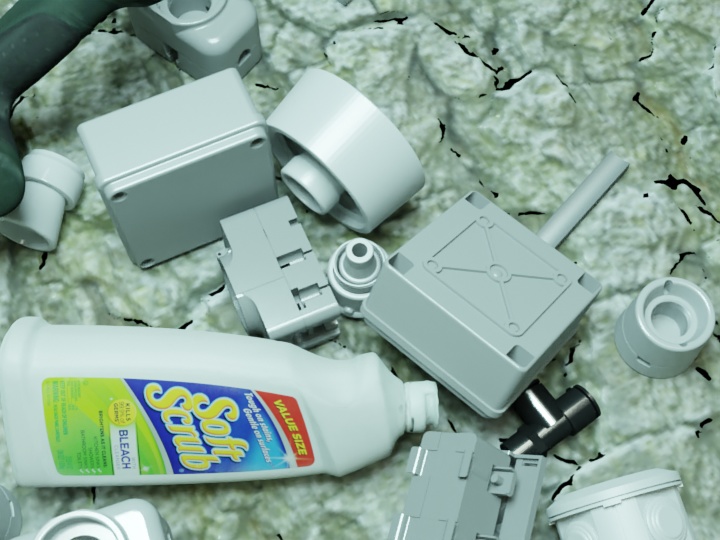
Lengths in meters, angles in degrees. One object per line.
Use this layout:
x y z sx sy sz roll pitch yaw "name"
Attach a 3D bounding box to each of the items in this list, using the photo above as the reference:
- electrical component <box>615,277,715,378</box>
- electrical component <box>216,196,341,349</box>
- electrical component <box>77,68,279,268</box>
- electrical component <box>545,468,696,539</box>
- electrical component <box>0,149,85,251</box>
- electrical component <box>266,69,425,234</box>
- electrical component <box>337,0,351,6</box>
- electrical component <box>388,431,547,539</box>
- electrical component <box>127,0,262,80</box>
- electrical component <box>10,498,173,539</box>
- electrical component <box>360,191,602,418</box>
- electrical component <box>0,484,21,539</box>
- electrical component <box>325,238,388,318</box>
0.196 0.036 0.688 0.055 0.047 0.055 0 67 0 "electrical component"
-0.056 0.007 0.697 0.056 0.050 0.089 -21 68 -11 "electrical component"
-0.114 -0.064 0.696 0.109 0.108 0.056 -23 66 -10 "electrical component"
0.152 0.148 0.623 0.080 0.080 0.051 -14 73 -6 "electrical component"
-0.215 -0.047 0.722 0.045 0.045 0.055 17 67 7 "electrical component"
-0.017 -0.071 0.703 0.108 0.108 0.060 40 78 15 "electrical component"
-0.009 -0.251 0.770 0.079 0.121 0.063 40 75 15 "electrical component"
0.054 0.159 0.618 0.079 0.063 0.121 -5 59 44 "electrical component"
-0.120 -0.182 0.773 0.095 0.059 0.053 36 71 14 "electrical component"
-0.156 0.172 0.620 0.095 0.059 0.053 -17 68 -8 "electrical component"
0.076 0.019 0.669 0.109 0.056 0.109 38 46 14 "electrical component"
-0.235 0.147 0.637 0.055 0.047 0.055 0 67 0 "electrical component"
0.000 0.000 0.694 0.048 0.062 0.048 0 66 0 "electrical component"
